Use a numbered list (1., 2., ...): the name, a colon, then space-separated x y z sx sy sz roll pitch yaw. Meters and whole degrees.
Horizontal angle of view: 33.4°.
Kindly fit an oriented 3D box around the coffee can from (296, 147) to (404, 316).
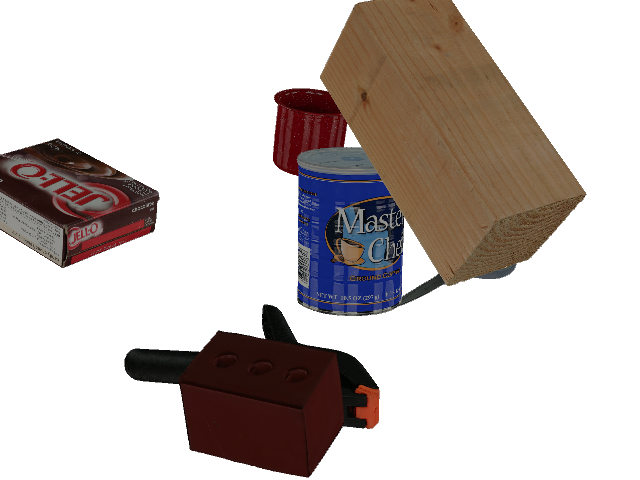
1. coffee can: 0.029 -0.011 1.012 0.103 0.140 0.103 1 15 0

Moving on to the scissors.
1. scissors: 0.138 0.027 1.217 0.201 0.016 0.096 -11 41 -33

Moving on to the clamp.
1. clamp: -0.029 0.100 0.857 0.210 0.036 0.164 13 22 35

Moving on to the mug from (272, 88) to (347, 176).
1. mug: -0.007 -0.128 1.253 0.093 0.081 0.117 17 27 19

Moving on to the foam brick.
1. foam brick: -0.032 0.092 0.604 0.078 0.051 0.053 8 31 20

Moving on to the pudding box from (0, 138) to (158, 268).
1. pudding box: -0.188 -0.029 0.768 0.114 0.039 0.089 25 30 28

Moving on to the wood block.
1. wood block: 0.095 -0.082 0.814 0.090 0.206 0.091 -16 -26 -30
